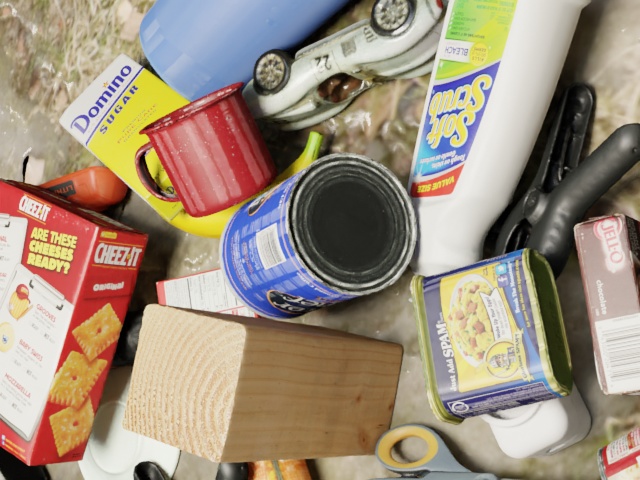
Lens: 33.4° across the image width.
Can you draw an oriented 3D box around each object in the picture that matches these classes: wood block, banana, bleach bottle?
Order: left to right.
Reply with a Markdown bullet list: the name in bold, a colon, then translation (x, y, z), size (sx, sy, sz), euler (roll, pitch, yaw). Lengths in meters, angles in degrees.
- **banana**: translation (-0.071, -0.034, 0.931), size (0.198, 0.037, 0.069), euler (-15, 67, 32)
- **wood block**: translation (-0.033, 0.105, 0.777), size (0.091, 0.205, 0.090), euler (10, 88, 35)
- **bleach bottle**: translation (0.115, -0.071, 0.770), size (0.103, 0.067, 0.251), euler (21, 99, 53)

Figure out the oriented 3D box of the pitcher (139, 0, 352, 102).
- **pitcher**: translation (-0.047, -0.227, 0.878), size (0.243, 0.144, 0.149), euler (-40, 77, 28)

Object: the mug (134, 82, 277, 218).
- **mug**: translation (-0.096, -0.066, 0.856), size (0.117, 0.093, 0.081), euler (-20, 104, 21)

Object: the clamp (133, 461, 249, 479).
- **clamp**: translation (-0.087, 0.271, 0.867), size (0.165, 0.036, 0.210), euler (-31, 72, 51)

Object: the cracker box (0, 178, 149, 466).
- **cracker box**: translation (-0.254, 0.068, 0.951), size (0.164, 0.072, 0.214), euler (22, 97, 35)

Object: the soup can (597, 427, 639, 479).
- **soup can**: translation (0.237, 0.139, 0.672), size (0.102, 0.068, 0.068), euler (-36, 64, 24)

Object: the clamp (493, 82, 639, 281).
- **clamp**: translation (0.164, -0.030, 0.755), size (0.172, 0.039, 0.120), euler (-59, 13, 25)

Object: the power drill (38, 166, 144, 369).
- **power drill**: translation (-0.212, 0.030, 1.003), size (0.185, 0.057, 0.187), euler (-14, 74, 31)

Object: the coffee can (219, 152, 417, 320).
- **coffee can**: translation (-0.005, 0.001, 0.804), size (0.141, 0.102, 0.103), euler (156, 115, -63)

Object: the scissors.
- **scissors**: translation (0.113, 0.162, 0.764), size (0.202, 0.016, 0.096), euler (-15, 37, 22)

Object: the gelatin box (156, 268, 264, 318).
- **gelatin box**: translation (-0.091, 0.064, 0.917), size (0.089, 0.030, 0.073), euler (-13, 74, 10)

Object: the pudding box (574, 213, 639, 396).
- **pudding box**: translation (0.206, 0.045, 0.695), size (0.039, 0.089, 0.113), euler (-14, 75, 33)

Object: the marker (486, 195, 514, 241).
- **marker**: translation (0.142, -0.059, 0.798), size (0.020, 0.020, 0.121), euler (13, 90, 35)

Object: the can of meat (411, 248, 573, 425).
- **can of meat**: translation (0.114, 0.062, 0.702), size (0.084, 0.057, 0.102), euler (-18, 66, 26)

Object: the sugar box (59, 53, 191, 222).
- **sugar box**: translation (-0.159, -0.097, 0.964), size (0.093, 0.048, 0.176), euler (-48, 50, -6)
